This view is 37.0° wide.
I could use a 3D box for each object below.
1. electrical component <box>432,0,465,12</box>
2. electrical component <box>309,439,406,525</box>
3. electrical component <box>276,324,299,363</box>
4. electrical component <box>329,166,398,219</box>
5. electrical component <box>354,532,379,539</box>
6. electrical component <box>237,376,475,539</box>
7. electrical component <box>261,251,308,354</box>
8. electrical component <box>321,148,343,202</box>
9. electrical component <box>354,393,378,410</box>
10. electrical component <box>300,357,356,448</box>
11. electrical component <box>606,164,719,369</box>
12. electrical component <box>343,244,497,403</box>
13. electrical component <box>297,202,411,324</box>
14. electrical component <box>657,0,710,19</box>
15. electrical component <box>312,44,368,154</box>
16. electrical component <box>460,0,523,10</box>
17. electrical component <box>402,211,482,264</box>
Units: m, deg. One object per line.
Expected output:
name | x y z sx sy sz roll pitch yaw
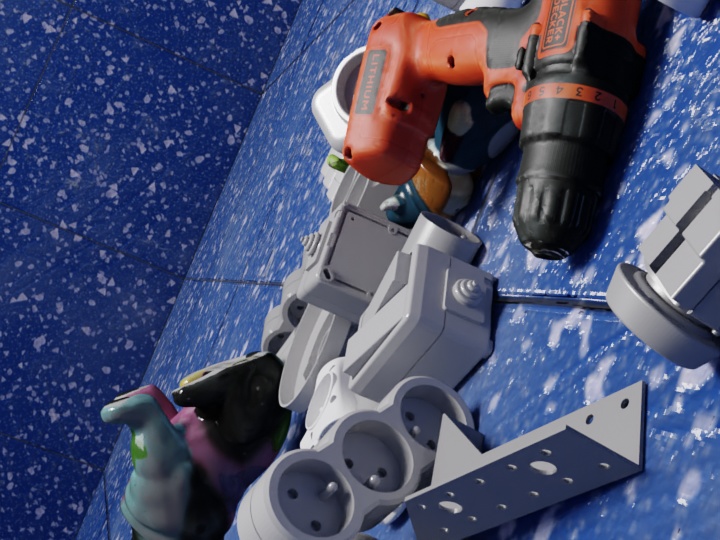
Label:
electrical component | 0.094 -0.297 0.931 0.138 0.074 0.052 -62 14 18
electrical component | -0.001 0.117 0.624 0.048 0.062 0.048 -60 14 27
electrical component | -0.052 0.082 0.932 0.081 0.043 0.043 -53 18 45
electrical component | 0.039 -0.092 0.832 0.186 0.060 0.105 -66 13 5
electrical component | -0.001 0.167 0.560 0.047 0.055 0.055 -164 97 -80
electrical component | -0.007 0.111 0.558 0.138 0.052 0.073 -27 -18 -40
electrical component | -0.045 0.020 0.989 0.138 0.052 0.073 -60 14 28
electrical component | 0.004 -0.102 1.005 0.073 0.052 0.138 -63 13 15
electrical component | 0.014 0.084 0.671 0.044 0.044 0.065 -57 21 37
electrical component | -0.016 0.111 0.736 0.079 0.044 0.077 -61 14 21
electrical component | 0.121 0.001 0.380 0.055 0.048 0.066 -53 17 20
electrical component | 0.036 0.032 0.628 0.096 0.061 0.061 -54 18 43
electrical component | 0.000 0.000 0.746 0.061 0.096 0.061 -39 30 64
electrical component | 0.160 -0.170 0.517 0.077 0.044 0.079 -61 14 24
electrical component | 0.018 -0.120 0.743 0.095 0.053 0.059 -34 -18 18
electrical component | 0.106 -0.207 0.796 0.055 0.045 0.045 -63 13 14
electrical component | 0.040 0.008 0.690 0.081 0.043 0.043 -63 13 14
